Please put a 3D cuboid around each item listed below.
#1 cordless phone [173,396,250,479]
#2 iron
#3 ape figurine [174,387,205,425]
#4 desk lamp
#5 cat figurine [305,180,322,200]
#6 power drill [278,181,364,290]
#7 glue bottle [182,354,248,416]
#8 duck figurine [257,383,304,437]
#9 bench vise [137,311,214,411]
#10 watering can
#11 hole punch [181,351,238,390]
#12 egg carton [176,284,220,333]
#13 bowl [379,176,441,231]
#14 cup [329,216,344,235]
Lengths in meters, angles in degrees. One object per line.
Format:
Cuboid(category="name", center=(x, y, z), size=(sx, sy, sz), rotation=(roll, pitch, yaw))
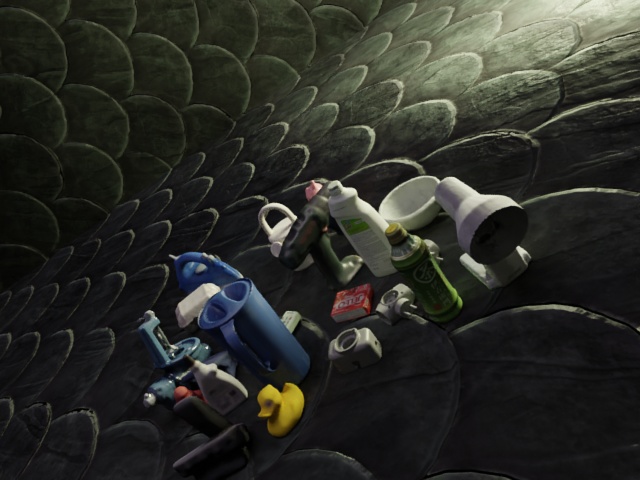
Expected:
Cuboid(category="cordless phone", center=(-0.236, 0.376, 1.099), size=(0.147, 0.185, 0.094), rotation=(-35, 27, 4))
Cuboid(category="iron", center=(-0.352, 0.085, 1.740), size=(0.257, 0.142, 0.119), rotation=(-9, 38, 42))
Cuboid(category="ape figurine", center=(-0.293, 0.366, 1.285), size=(0.075, 0.092, 0.078), rotation=(-3, 43, 48))
Cuboid(category="desk lamp", center=(0.296, -0.012, 1.044), size=(0.118, 0.214, 0.202), rotation=(-37, 27, 0))
Cuboid(category="cat figurine", center=(0.001, -0.117, 1.665), size=(0.067, 0.118, 0.127), rotation=(-34, 27, 6))
Cuboid(category="power drill", center=(0.012, 0.005, 1.360), size=(0.230, 0.209, 0.075), rotation=(-49, 30, -23))
Cuboid(category="glue bottle", center=(-0.234, 0.301, 1.227), size=(0.078, 0.173, 0.037), rotation=(-37, 27, 1))
Cuboid(category="duck figurine", center=(-0.084, 0.318, 1.119), size=(0.077, 0.086, 0.105), rotation=(-11, 37, 40))
Cuboid(category="bench vise", center=(-0.359, 0.284, 1.352), size=(0.121, 0.220, 0.207), rotation=(-25, 29, 22))
Cuboid(category="watering can", center=(-0.087, -0.014, 1.524), size=(0.101, 0.194, 0.172), rotation=(-34, 27, 5))
Cuboid(category="hole punch", center=(-0.260, 0.306, 1.341), size=(0.108, 0.091, 0.101), rotation=(-29, 28, 16))
Cuboid(category="egg carton", center=(-0.344, 0.192, 1.643), size=(0.150, 0.069, 0.107), rotation=(-40, 27, -5))
Cuboid(category="bowl", center=(0.228, -0.074, 1.376), size=(0.167, 0.075, 0.167), rotation=(-28, 28, 17))
Cuboid(category="cup", center=(0.035, -0.057, 1.555), size=(0.117, 0.095, 0.092), rotation=(-20, 32, 30))
